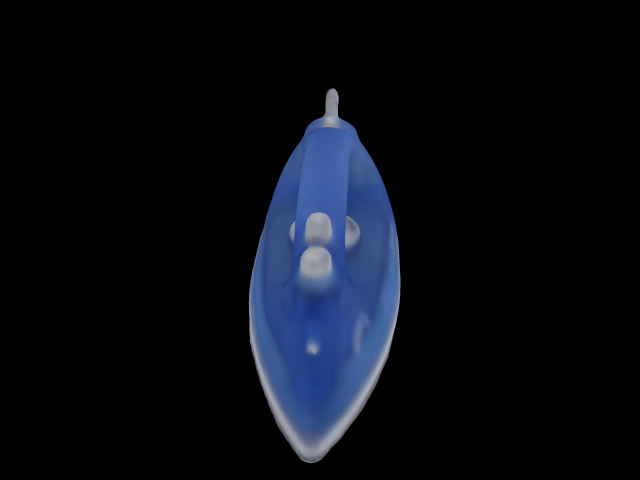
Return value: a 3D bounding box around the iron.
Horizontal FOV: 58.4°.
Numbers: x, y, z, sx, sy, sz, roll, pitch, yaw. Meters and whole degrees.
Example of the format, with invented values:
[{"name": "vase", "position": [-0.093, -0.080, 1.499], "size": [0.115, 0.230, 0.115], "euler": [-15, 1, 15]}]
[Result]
[{"name": "iron", "position": [0.004, 0.001, 0.400], "size": [0.118, 0.141, 0.258], "euler": [1, 34, 2]}]
